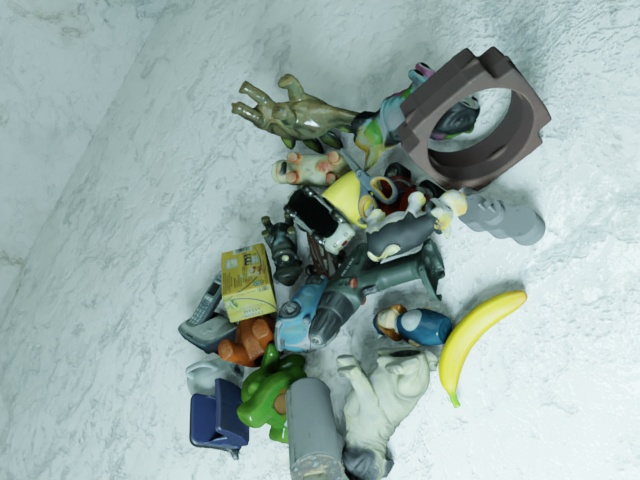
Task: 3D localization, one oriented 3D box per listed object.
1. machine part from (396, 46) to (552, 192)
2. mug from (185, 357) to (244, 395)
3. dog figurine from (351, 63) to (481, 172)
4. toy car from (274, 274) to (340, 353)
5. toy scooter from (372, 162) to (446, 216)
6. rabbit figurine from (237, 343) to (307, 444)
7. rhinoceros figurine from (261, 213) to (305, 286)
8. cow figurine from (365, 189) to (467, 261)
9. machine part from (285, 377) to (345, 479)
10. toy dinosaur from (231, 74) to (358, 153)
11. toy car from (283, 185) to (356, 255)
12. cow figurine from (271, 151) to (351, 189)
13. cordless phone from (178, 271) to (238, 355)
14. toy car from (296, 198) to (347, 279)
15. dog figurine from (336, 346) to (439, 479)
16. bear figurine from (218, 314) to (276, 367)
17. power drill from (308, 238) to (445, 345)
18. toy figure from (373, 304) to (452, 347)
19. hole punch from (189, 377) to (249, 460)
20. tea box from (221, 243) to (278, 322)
[{"bbox_3d":[0.241,-0.185,0.855,0.201,0.201,0.087,-39,43,24],"label":"machine part"},{"bbox_3d":[-0.223,0.283,1.137,0.107,0.109,0.081,-29,34,16],"label":"mug"},{"bbox_3d":[0.166,-0.209,1.008,0.219,0.191,0.108,-54,5,37],"label":"dog figurine"},{"bbox_3d":[-0.010,0.146,0.995,0.103,0.109,0.162,28,49,19],"label":"toy car"},{"bbox_3d":[0.150,-0.057,0.973,0.135,0.075,0.184,-55,38,7],"label":"toy scooter"},{"bbox_3d":[-0.099,0.276,1.005,0.170,0.121,0.159,-4,60,61],"label":"rabbit figurine"},{"bbox_3d":[-0.080,0.019,1.138,0.073,0.111,0.190,-10,35,-3],"label":"rhinoceros figurine"},{"bbox_3d":[0.151,-0.023,0.854,0.167,0.068,0.098,-22,27,29],"label":"cow figurine"},{"bbox_3d":[-0.012,0.294,0.829,0.079,0.079,0.243,-48,20,14],"label":"machine part"},{"bbox_3d":[-0.035,-0.271,1.189,0.472,0.198,0.105,17,82,41],"label":"toy dinosaur"},{"bbox_3d":[-0.006,-0.045,1.073,0.073,0.056,0.202,-48,45,2],"label":"toy car"},{"bbox_3d":[-0.021,-0.152,1.179,0.195,0.127,0.085,3,89,29],"label":"cow figurine"},{"bbox_3d":[-0.231,0.163,1.230,0.147,0.088,0.184,14,73,49],"label":"cordless phone"},{"bbox_3d":[-0.002,-0.003,1.115,0.089,0.053,0.202,-32,46,25],"label":"toy car"},{"bbox_3d":[0.109,0.271,0.828,0.172,0.121,0.190,-10,91,11],"label":"dog figurine"},{"bbox_3d":[-0.150,0.159,1.113,0.120,0.131,0.196,-28,55,7],"label":"bear figurine"},{"bbox_3d":[0.099,0.080,0.895,0.207,0.086,0.232,-22,24,32],"label":"power drill"},{"bbox_3d":[0.142,0.137,0.883,0.155,0.057,0.064,0,29,48],"label":"toy figure"},{"bbox_3d":[-0.182,0.340,1.045,0.092,0.115,0.142,-43,41,29],"label":"hole punch"},{"bbox_3d":[-0.145,0.082,1.085,0.098,0.068,0.170,-14,30,-1],"label":"tea box"}]
